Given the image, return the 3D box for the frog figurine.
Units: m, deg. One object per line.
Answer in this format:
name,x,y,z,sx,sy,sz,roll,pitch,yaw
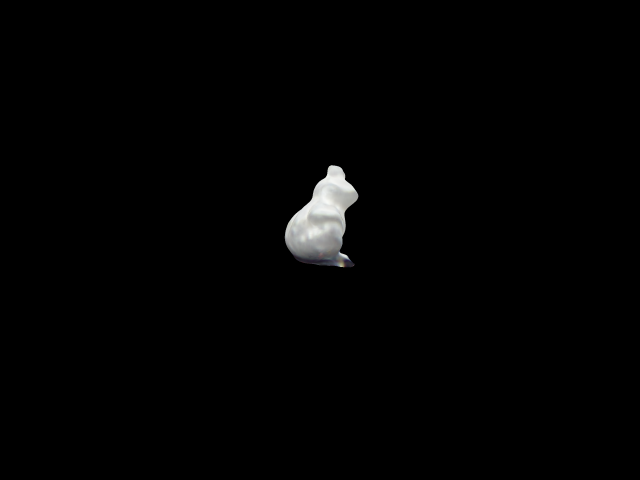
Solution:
frog figurine,0.003,-0.043,0.850,0.123,0.158,0.138,0,9,0
